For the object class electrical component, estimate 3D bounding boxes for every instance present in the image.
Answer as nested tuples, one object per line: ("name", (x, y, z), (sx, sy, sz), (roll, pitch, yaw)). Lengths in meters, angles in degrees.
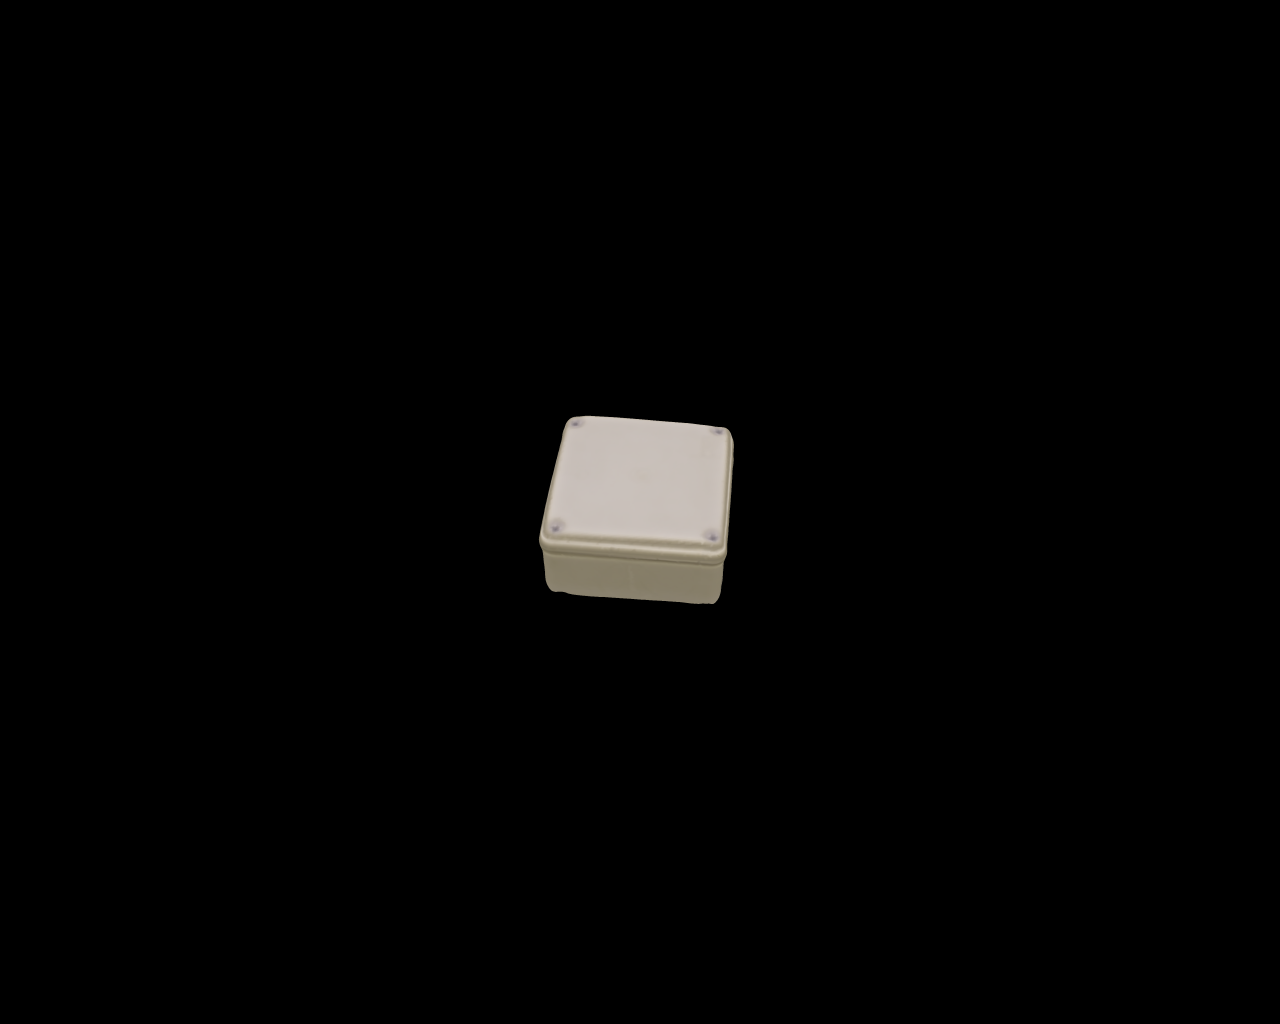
("electrical component", (0.001, -0.003, 0.650), (0.109, 0.109, 0.056), (4, -43, 4))
